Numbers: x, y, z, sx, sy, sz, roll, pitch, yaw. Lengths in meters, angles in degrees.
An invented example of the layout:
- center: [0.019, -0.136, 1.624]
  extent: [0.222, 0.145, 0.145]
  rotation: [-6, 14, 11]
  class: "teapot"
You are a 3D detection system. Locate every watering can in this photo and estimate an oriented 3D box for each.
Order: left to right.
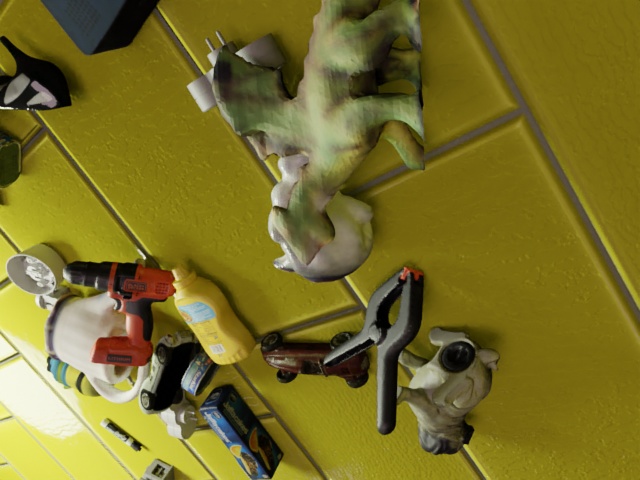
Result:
- center: [-0.424, 0.163, 1.005]
  extent: [0.225, 0.105, 0.342]
  rotation: [17, 113, 15]
  class: "watering can"

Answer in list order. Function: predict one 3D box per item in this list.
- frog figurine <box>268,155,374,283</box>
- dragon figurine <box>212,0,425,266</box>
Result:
- center: [0.002, -0.033, 0.654]
  extent: [0.137, 0.125, 0.156]
  rotation: [-4, 114, -9]
  class: "frog figurine"
- center: [-0.009, -0.175, 0.544]
  extent: [0.242, 0.123, 0.407]
  rotation: [-3, 101, 16]
  class: "dragon figurine"
